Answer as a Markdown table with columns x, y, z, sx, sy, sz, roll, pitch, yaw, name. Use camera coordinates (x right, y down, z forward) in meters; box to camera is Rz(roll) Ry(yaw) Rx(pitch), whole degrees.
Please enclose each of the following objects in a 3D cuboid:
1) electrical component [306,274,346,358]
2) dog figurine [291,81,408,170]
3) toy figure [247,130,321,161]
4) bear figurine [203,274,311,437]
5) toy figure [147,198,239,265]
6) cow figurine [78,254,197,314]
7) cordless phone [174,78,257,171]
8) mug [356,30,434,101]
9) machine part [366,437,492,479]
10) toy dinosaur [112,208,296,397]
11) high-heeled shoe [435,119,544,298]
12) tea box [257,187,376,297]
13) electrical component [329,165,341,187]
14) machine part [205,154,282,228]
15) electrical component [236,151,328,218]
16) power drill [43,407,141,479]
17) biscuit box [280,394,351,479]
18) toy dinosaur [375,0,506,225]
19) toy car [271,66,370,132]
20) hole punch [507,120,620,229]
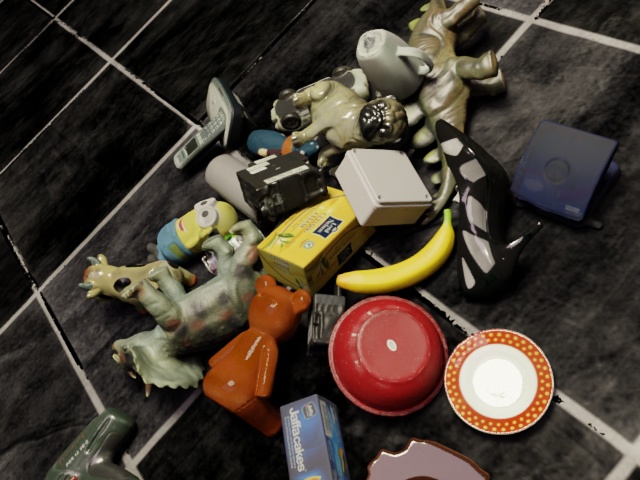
| x | y | z | sx | sy | sz | roll | pitch | yaw | name |
| --- | --- | --- | --- | --- | --- | --- | --- | --- | --- |
| 0.009 | 0.106 | 0.782 | 0.048 | 0.074 | 0.119 | 5 | 64 | -8 | electrical component |
| 0.062 | -0.215 | 0.884 | 0.191 | 0.121 | 0.172 | -12 | 70 | 36 | dog figurine |
| -0.064 | -0.173 | 1.003 | 0.155 | 0.057 | 0.064 | 17 | 78 | 29 | toy figure |
| -0.082 | 0.160 | 0.783 | 0.120 | 0.131 | 0.196 | 15 | 61 | 33 | bear figurine |
| -0.231 | -0.010 | 0.982 | 0.180 | 0.089 | 0.082 | -33 | 70 | 19 | toy figure |
| -0.333 | 0.078 | 0.953 | 0.195 | 0.127 | 0.085 | -7 | 57 | 22 | cow figurine |
| -0.236 | -0.231 | 1.114 | 0.184 | 0.088 | 0.147 | -38 | 52 | 9 | cordless phone |
| 0.112 | -0.273 | 0.826 | 0.110 | 0.107 | 0.080 | 13 | 84 | 41 | mug |
| 0.120 | 0.314 | 0.602 | 0.179 | 0.056 | 0.179 | -6 | 59 | 11 | machine part |
| -0.160 | 0.098 | 0.854 | 0.405 | 0.192 | 0.131 | -29 | 10 | -6 | toy dinosaur |
| 0.200 | -0.044 | 0.757 | 0.145 | 0.086 | 0.249 | -47 | 57 | 27 | high-heeled shoe |
| -0.002 | -0.002 | 0.827 | 0.098 | 0.068 | 0.169 | 20 | 50 | 34 | tea box |
| 0.048 | -0.092 | 0.891 | 0.021 | 0.063 | 0.094 | -45 | 31 | -3 | electrical component |
| -0.135 | -0.092 | 0.979 | 0.243 | 0.079 | 0.079 | 35 | 82 | 39 | machine part |
| -0.066 | -0.093 | 0.859 | 0.115 | 0.058 | 0.134 | -20 | 28 | -16 | electrical component |
| -0.338 | 0.390 | 0.812 | 0.208 | 0.085 | 0.232 | 18 | 69 | 42 | power drill |
| 0.000 | 0.305 | 0.686 | 0.063 | 0.059 | 0.203 | -24 | 53 | 15 | biscuit box |
| 0.199 | -0.253 | 0.888 | 0.199 | 0.105 | 0.471 | -17 | 60 | 28 | toy dinosaur |
| -0.003 | -0.266 | 1.027 | 0.202 | 0.056 | 0.073 | -17 | 62 | 20 | toy car |
| 0.331 | -0.091 | 0.728 | 0.142 | 0.092 | 0.116 | 30 | 83 | 33 | hole punch |
